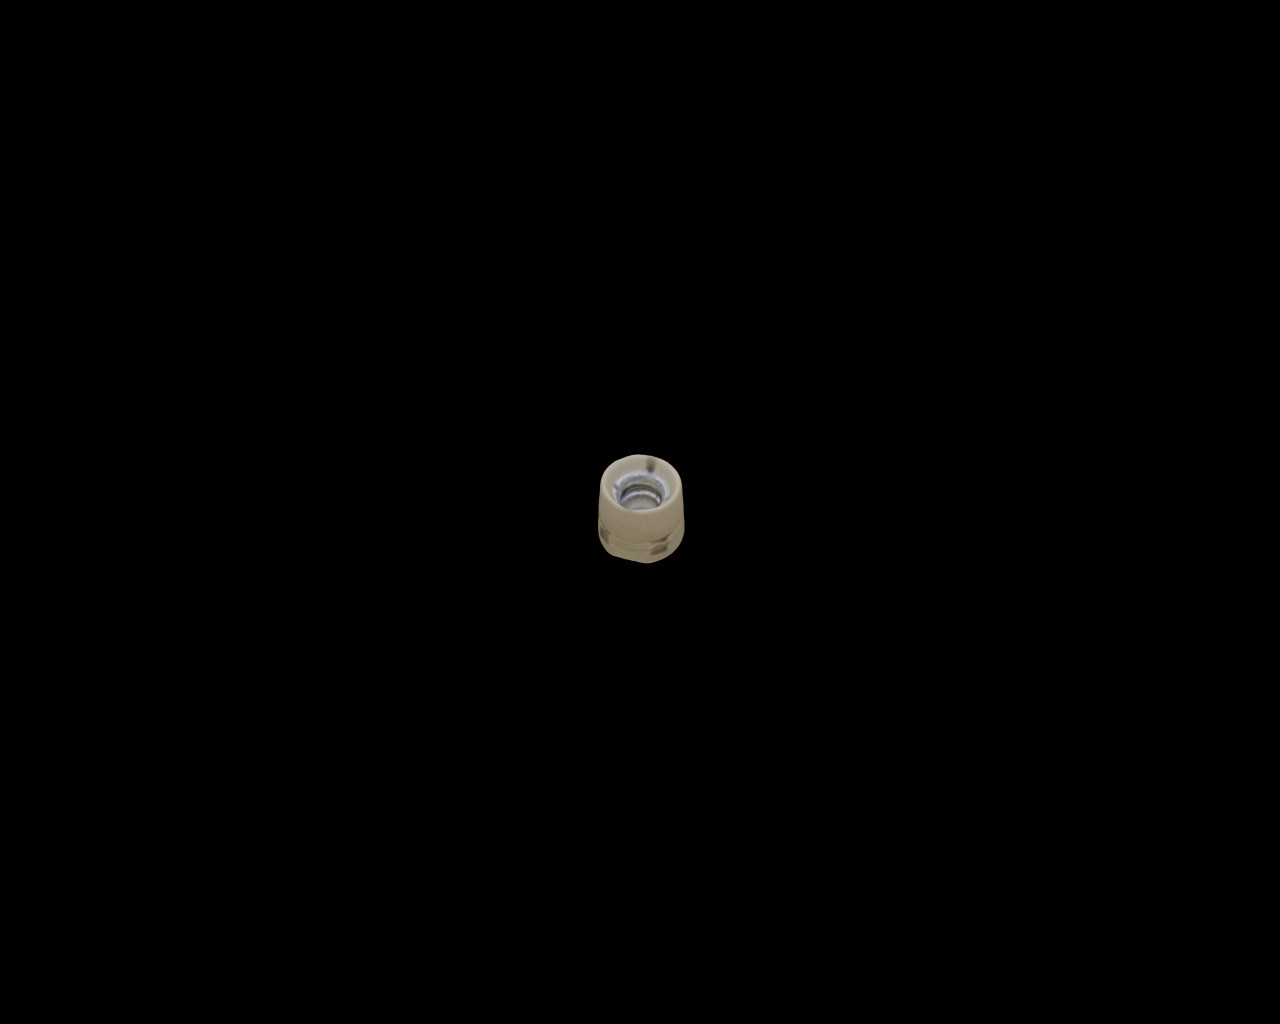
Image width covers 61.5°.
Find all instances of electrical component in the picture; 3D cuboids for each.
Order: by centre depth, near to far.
[{"bbox_3d":[0.001,-0.003,0.650,0.055,0.055,0.047,0,-40,0],"label":"electrical component"}]
